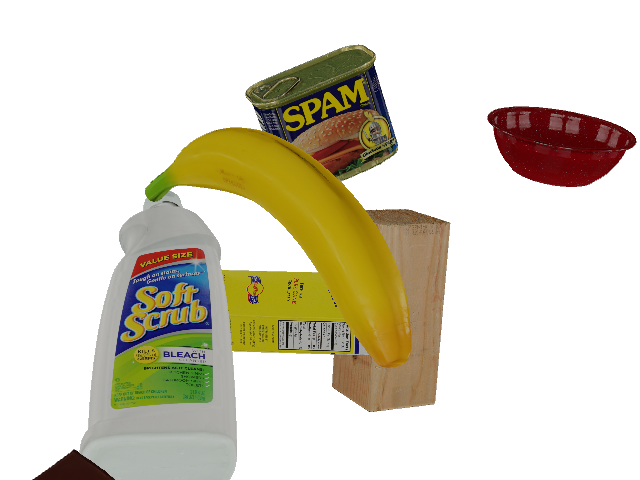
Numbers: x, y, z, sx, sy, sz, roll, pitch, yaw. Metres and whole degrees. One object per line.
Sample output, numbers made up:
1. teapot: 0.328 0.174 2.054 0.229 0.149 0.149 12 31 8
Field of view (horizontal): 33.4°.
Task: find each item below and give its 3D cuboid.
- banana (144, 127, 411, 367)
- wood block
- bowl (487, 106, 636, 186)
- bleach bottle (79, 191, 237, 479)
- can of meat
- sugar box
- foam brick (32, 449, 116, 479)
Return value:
1. banana: -0.015 -0.011 0.560 0.198 0.070 0.037 34 24 35
2. wood block: 0.076 0.074 1.187 0.090 0.206 0.091 -2 13 -28
3. bowl: 0.259 -0.100 1.173 0.162 0.055 0.162 6 22 -3
4. bleach bottle: -0.116 0.057 0.758 0.102 0.068 0.251 -1 44 -10
5. can of meat: 0.004 -0.093 0.833 0.102 0.084 0.057 -23 27 -8
6. sugar box: -0.012 0.065 0.983 0.176 0.048 0.093 -1 25 1
7. foam brick: -0.097 0.139 0.456 0.078 0.051 0.052 26 45 33
